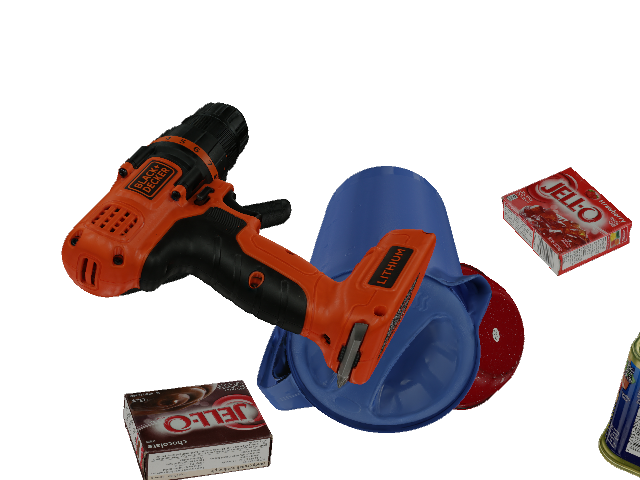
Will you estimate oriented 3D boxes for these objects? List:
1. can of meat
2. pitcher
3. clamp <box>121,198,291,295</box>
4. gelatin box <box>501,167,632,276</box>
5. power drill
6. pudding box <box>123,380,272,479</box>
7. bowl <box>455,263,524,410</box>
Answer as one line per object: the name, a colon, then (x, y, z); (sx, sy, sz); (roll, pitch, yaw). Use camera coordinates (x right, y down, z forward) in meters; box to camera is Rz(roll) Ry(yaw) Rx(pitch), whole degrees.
can of meat: (0.227, 0.092, 0.693); (0.057, 0.084, 0.101); (22, 37, 24)
pitcher: (0.041, 0.035, 0.835); (0.149, 0.145, 0.242); (11, 24, -1)
clamp: (-0.150, -0.016, 1.036); (0.165, 0.036, 0.209); (25, 40, 23)
gelatin box: (0.209, -0.019, 0.914); (0.073, 0.030, 0.089); (-23, 45, -13)
power drill: (-0.031, -0.005, 0.631); (0.188, 0.057, 0.184); (22, 41, 10)
pudding box: (-0.107, 0.164, 0.925); (0.113, 0.039, 0.090); (-6, 26, -19)
bowl: (0.169, 0.102, 1.152); (0.161, 0.162, 0.055); (0, -6, -37)
